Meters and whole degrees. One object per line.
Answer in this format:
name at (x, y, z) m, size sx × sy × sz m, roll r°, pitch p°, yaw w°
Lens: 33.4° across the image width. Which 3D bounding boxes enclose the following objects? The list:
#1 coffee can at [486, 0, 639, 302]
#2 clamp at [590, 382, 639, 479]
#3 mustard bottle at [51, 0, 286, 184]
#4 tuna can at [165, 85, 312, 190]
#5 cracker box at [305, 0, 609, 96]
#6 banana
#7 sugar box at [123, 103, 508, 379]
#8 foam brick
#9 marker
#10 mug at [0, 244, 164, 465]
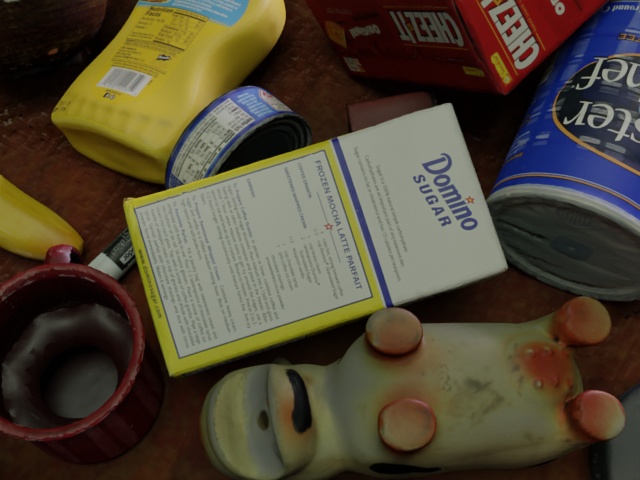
coffee can at (0.160, -0.052, 0.581) m, size 0.103 × 0.103 × 0.140 m, roll 21°, pitch 68°, yaw 14°
clamp at (0.178, 0.146, 0.523) m, size 0.165 × 0.036 × 0.210 m, roll 28°, pitch 71°, yaw 16°
mustard bottle at (-0.076, -0.127, 0.661) m, size 0.096 × 0.058 × 0.191 m, roll 18°, pitch 66°, yaw 32°
tuna can at (-0.046, -0.044, 0.606) m, size 0.086 × 0.086 × 0.034 m, roll -43°, pitch 66°, yaw -14°
cracker box at (0.115, -0.180, 0.615) m, size 0.213 × 0.072 × 0.164 m, roll -42°, pitch 26°, yaw -14°
banana at (-0.214, -0.054, 0.653) m, size 0.069 × 0.037 × 0.198 m, roll -30°, pitch 66°, yaw -8°
sugar box at (-0.004, 0.001, 0.545) m, size 0.176 × 0.048 × 0.093 m, roll -16°, pitch 83°, yaw -7°
foam brick at (0.047, -0.037, 0.612) m, size 0.051 × 0.053 × 0.078 m, roll -10°, pitch 63°, yaw 0°
marker at (-0.091, -0.018, 0.634) m, size 0.020 × 0.020 × 0.121 m, roll 37°, pitch 73°, yaw 20°
mug at (-0.132, 0.059, 0.567) m, size 0.093 × 0.081 × 0.117 m, roll -11°, pitch 65°, yaw -1°
